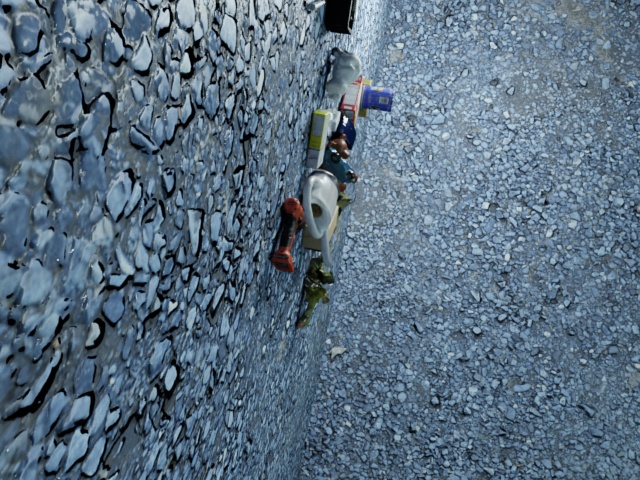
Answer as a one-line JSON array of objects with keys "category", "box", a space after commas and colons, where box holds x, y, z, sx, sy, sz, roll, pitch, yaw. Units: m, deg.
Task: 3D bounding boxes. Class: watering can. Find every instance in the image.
[{"category": "watering can", "box": [0.005, -0.088, 1.739, 0.339, 0.104, 0.230, 72, 26, -42]}]

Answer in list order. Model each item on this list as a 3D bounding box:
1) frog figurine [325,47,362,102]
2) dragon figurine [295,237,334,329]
[{"category": "frog figurine", "box": [0.079, -0.540, 1.714, 0.136, 0.122, 0.161, 137, -44, -69]}, {"category": "dragon figurine", "box": [-0.023, 0.181, 2.175, 0.238, 0.122, 0.419, 123, -13, -58]}]
